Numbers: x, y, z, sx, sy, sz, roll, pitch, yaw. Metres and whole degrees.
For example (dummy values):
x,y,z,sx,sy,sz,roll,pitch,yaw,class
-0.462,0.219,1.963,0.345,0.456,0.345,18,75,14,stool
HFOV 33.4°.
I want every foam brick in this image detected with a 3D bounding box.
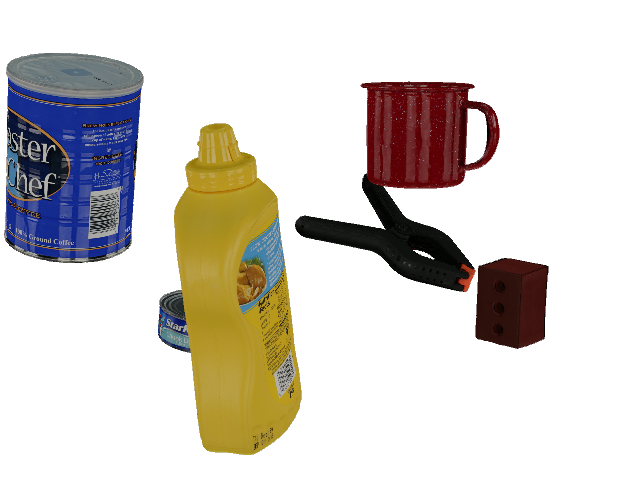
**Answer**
x,y,z,sx,sy,sz,roll,pitch,yaw,class
0.190,0.062,1.062,0.053,0.078,0.051,11,18,40,foam brick

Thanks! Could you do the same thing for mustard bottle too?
x,y,z,sx,sy,sz,roll,pitch,yaw,class
-0.051,0.024,0.640,0.058,0.192,0.096,2,22,18,mustard bottle

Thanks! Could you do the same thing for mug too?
x,y,z,sx,sy,sz,roll,pitch,yaw,class
0.090,-0.087,0.872,0.117,0.081,0.093,6,12,26,mug

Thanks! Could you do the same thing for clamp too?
x,y,z,sx,sy,sz,roll,pitch,yaw,class
0.084,0.000,1.266,0.210,0.036,0.164,36,41,25,clamp

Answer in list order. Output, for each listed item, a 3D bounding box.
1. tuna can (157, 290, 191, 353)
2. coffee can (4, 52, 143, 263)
x,y,z,sx,sy,sz,roll,pitch,yaw,class
-0.105,0.074,0.971,0.086,0.034,0.086,7,15,-2,tuna can
-0.195,-0.067,0.842,0.102,0.140,0.103,7,23,-3,coffee can
